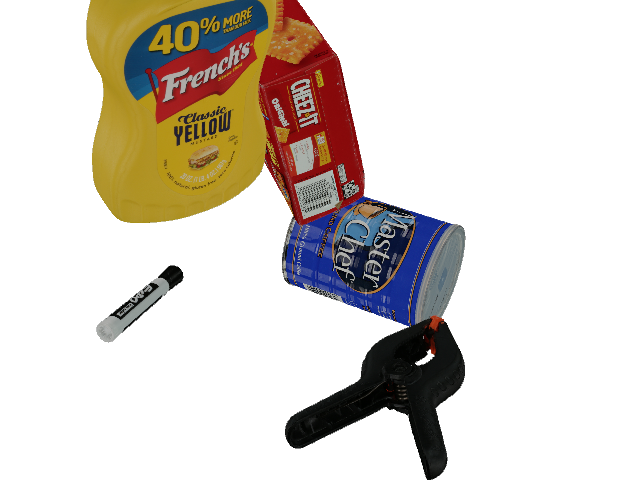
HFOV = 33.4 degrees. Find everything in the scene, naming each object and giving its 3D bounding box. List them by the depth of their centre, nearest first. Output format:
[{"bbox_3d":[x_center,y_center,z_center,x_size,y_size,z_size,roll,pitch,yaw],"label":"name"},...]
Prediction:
[{"bbox_3d":[-0.069,-0.097,0.538,0.096,0.192,0.058,-19,52,-25],"label":"mustard bottle"},{"bbox_3d":[0.067,0.115,0.792,0.120,0.039,0.171,19,40,29],"label":"clamp"},{"bbox_3d":[-0.041,-0.145,0.906,0.072,0.214,0.164,-23,-41,-7],"label":"cracker box"},{"bbox_3d":[-0.160,0.055,0.965,0.020,0.020,0.121,0,25,27],"label":"marker"},{"bbox_3d":[0.050,0.015,0.984,0.140,0.103,0.102,19,7,20],"label":"coffee can"}]
